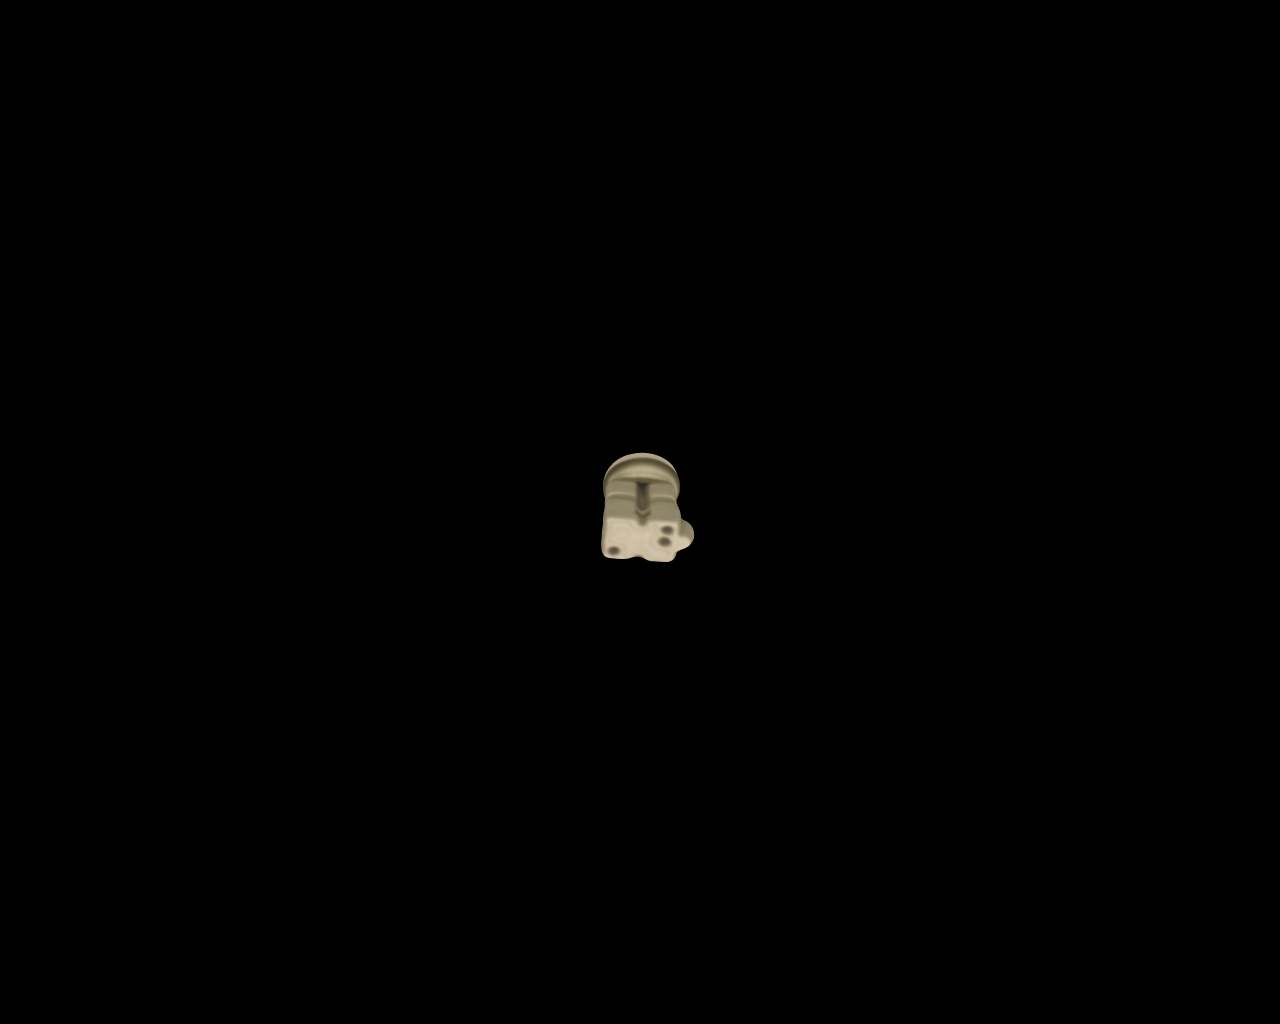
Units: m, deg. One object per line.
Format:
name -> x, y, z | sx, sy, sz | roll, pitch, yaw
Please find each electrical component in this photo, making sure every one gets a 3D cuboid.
electrical component -> 0.001, -0.003, 0.650 | 0.066, 0.048, 0.055 | 4, 44, -4
